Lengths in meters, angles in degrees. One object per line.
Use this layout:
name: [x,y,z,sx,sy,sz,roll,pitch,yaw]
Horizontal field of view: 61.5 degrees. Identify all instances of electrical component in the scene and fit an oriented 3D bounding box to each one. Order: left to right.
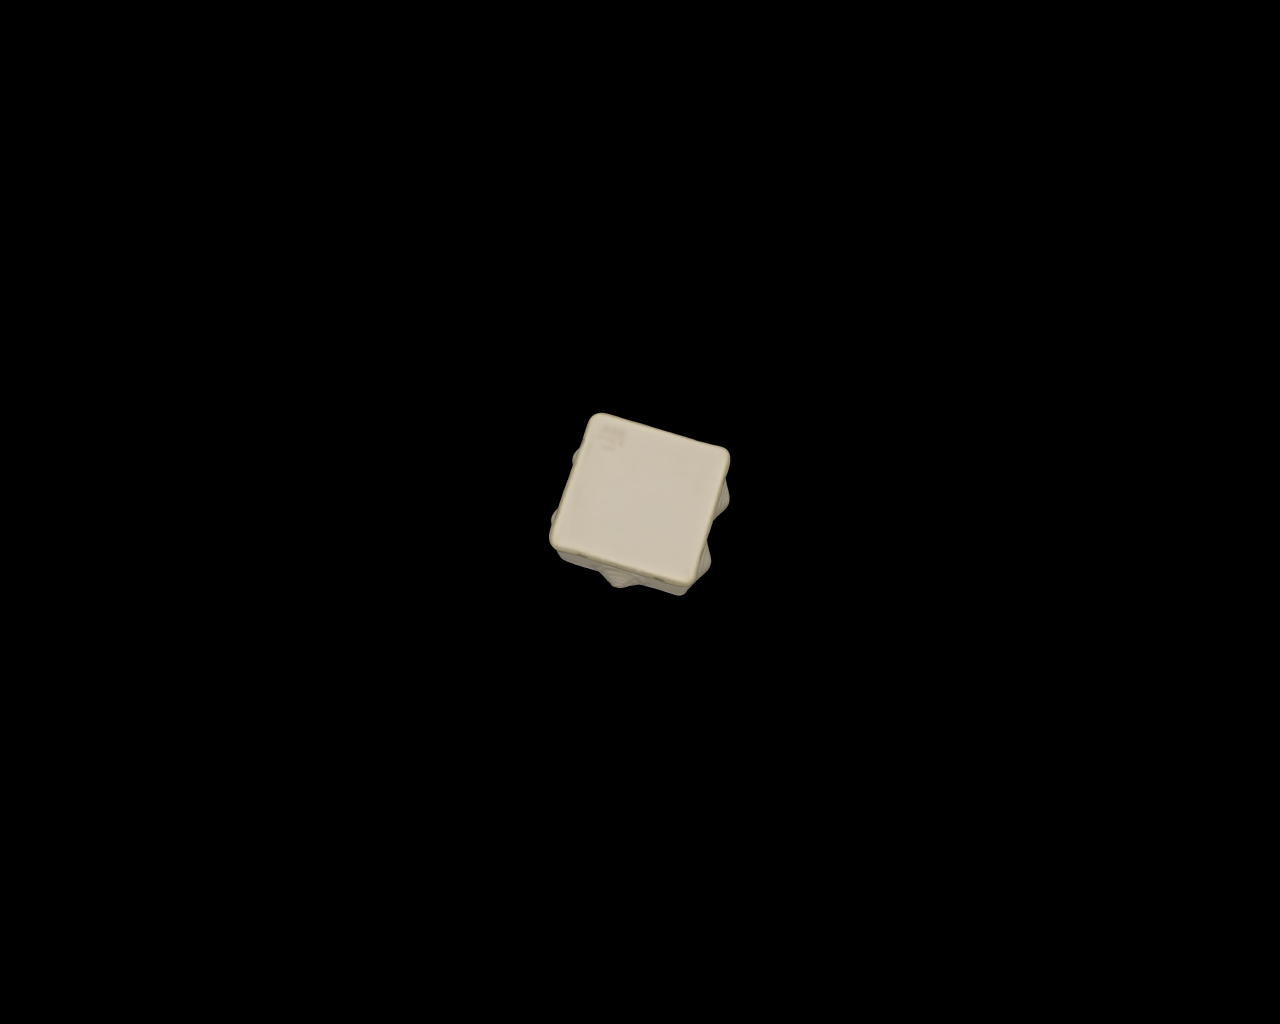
electrical component: [0.001,-0.003,0.650,0.100,0.100,0.048,17,-15,5]
